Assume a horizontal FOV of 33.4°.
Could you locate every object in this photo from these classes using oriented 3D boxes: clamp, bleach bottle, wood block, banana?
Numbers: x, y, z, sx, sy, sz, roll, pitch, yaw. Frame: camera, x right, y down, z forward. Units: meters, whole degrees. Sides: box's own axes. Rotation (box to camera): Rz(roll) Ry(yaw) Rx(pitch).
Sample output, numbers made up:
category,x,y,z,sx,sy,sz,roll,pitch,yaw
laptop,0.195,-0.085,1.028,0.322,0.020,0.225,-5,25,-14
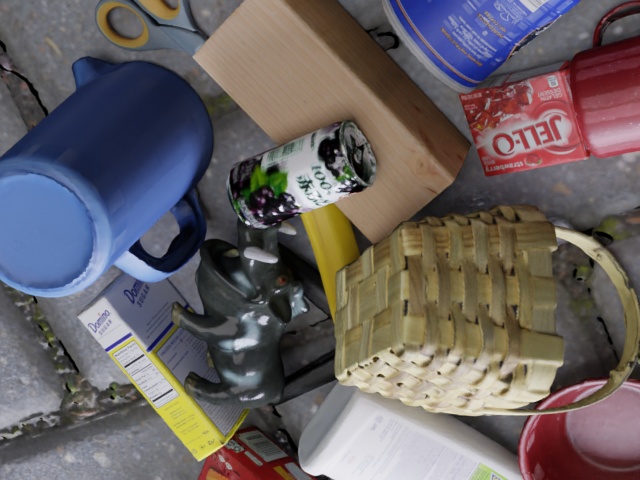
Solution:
category,x,y,z,sx,sy,sz,roll,pitch,yaw
clamp,0.035,0.096,0.959,0.210,0.036,0.165,13,116,12
bleach bottle,0.111,0.212,0.950,0.250,0.068,0.103,31,105,-14
wood block,0.013,-0.110,0.845,0.206,0.090,0.091,45,118,-6
banana,0.001,-0.007,0.900,0.037,0.069,0.198,-19,96,31

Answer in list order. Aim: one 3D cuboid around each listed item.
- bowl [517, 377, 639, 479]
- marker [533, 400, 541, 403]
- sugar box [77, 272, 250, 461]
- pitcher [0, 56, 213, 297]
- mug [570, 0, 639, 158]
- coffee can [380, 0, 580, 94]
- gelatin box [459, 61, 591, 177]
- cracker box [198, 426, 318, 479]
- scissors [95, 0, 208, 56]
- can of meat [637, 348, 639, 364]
category,x,y,z,sx,sy,sz,roll,pitch,yaw
bowl,0.253,0.175,0.913,0.162,0.055,0.162,7,115,15
marker,0.140,0.130,0.928,0.121,0.020,0.020,4,116,-9
sugar box,-0.137,0.108,0.988,0.048,0.093,0.176,-36,98,28
pitcher,-0.171,-0.042,0.847,0.149,0.242,0.145,16,115,3
mug,0.231,-0.118,0.779,0.082,0.093,0.117,-11,78,27
coffee can,0.128,-0.188,0.765,0.140,0.102,0.103,-39,97,28
gelatin box,0.161,-0.093,0.827,0.089,0.030,0.073,-8,113,36
cracker box,-0.064,0.314,1.018,0.164,0.071,0.214,35,112,31
scissors,-0.115,-0.155,0.906,0.096,0.016,0.201,-32,99,25
can of meat,0.305,0.094,0.808,0.084,0.057,0.102,50,129,-2
